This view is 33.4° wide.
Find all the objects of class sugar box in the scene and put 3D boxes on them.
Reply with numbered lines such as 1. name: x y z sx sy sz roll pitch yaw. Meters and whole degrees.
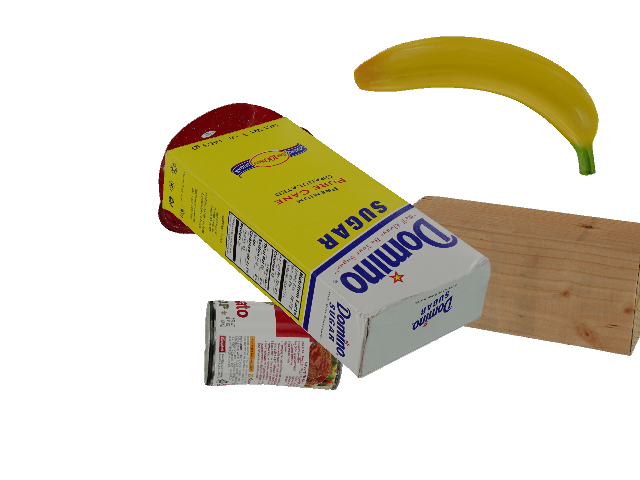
1. sugar box: -0.001 -0.005 0.588 0.093 0.048 0.176 -22 42 -36

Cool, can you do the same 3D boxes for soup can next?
1. soup can: -0.038 0.082 0.833 0.102 0.068 0.068 2 0 -9

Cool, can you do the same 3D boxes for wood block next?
1. wood block: 0.173 0.025 0.915 0.206 0.090 0.090 9 19 24

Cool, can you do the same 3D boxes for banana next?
1. banana: 0.125 -0.112 0.778 0.197 0.069 0.037 20 -3 -7

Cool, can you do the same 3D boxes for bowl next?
1. bowl: -0.088 -0.077 0.971 0.162 0.055 0.162 -21 31 13
